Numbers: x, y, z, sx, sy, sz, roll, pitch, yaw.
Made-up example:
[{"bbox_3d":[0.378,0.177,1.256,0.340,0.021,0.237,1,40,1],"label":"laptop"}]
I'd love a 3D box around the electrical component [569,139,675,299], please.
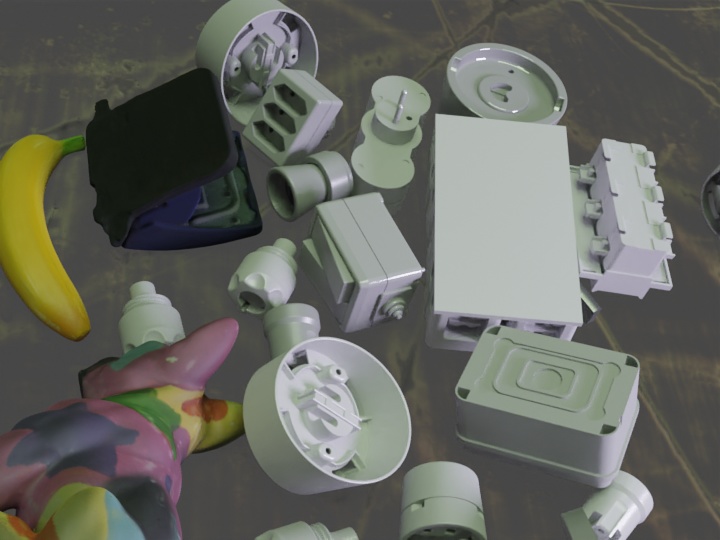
[{"bbox_3d":[0.216,-0.046,0.890,0.079,0.063,0.121,8,50,-10],"label":"electrical component"}]

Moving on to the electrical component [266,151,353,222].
[{"bbox_3d":[-0.039,-0.067,0.846,0.055,0.045,0.045,-22,61,-31],"label":"electrical component"}]

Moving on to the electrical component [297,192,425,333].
[{"bbox_3d":[0.000,0.000,0.792,0.061,0.061,0.096,-13,57,-25],"label":"electrical component"}]

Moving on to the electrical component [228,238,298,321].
[{"bbox_3d":[-0.066,0.003,0.783,0.043,0.043,0.062,24,48,4],"label":"electrical component"}]

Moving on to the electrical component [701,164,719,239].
[{"bbox_3d":[0.345,-0.060,0.920,0.064,0.099,0.099,-36,68,-29],"label":"electrical component"}]

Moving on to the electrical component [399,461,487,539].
[{"bbox_3d":[0.052,0.155,0.686,0.055,0.055,0.047,9,46,-9],"label":"electrical component"}]

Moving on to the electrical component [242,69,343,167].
[{"bbox_3d":[-0.046,-0.124,0.884,0.047,0.065,0.077,41,24,18],"label":"electrical component"}]

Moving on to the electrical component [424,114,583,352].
[{"bbox_3d":[0.106,-0.026,0.830,0.105,0.060,0.186,5,55,-3],"label":"electrical component"}]

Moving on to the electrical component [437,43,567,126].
[{"bbox_3d":[0.120,-0.140,0.941,0.108,0.060,0.108,8,50,-10],"label":"electrical component"}]

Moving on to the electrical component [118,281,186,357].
[{"bbox_3d":[-0.144,0.036,0.733,0.043,0.043,0.062,-6,52,-20],"label":"electrical component"}]

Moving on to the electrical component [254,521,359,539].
[{"bbox_3d":[-0.031,0.173,0.653,0.062,0.043,0.043,-12,56,-26],"label":"electrical component"}]

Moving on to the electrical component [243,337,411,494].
[{"bbox_3d":[-0.023,0.094,0.688,0.099,0.064,0.099,30,47,-38],"label":"electrical component"}]

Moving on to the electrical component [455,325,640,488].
[{"bbox_3d":[0.128,0.092,0.734,0.113,0.057,0.078,12,45,22],"label":"electrical component"}]

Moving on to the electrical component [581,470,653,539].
[{"bbox_3d":[0.168,0.163,0.722,0.040,0.040,0.046,38,57,15],"label":"electrical component"}]

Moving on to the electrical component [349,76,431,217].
[{"bbox_3d":[0.026,-0.115,0.885,0.052,0.073,0.138,17,49,-2],"label":"electrical component"}]

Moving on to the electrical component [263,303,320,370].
[{"bbox_3d":[-0.046,0.052,0.751,0.040,0.040,0.046,0,57,-16],"label":"electrical component"}]

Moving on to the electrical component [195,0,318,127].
[{"bbox_3d":[-0.085,-0.175,0.891,0.099,0.099,0.064,-25,56,-31],"label":"electrical component"}]
